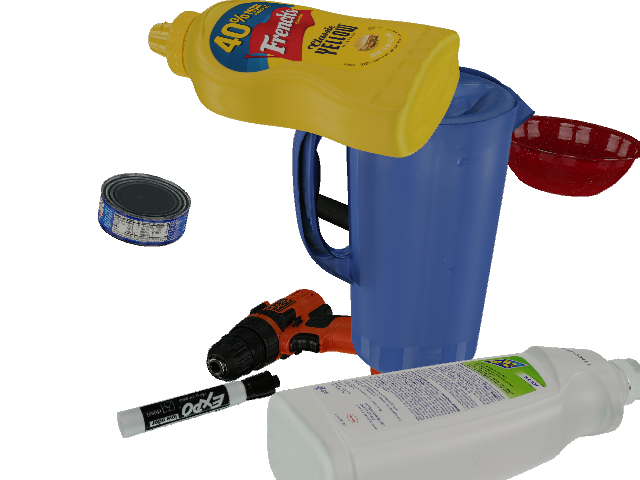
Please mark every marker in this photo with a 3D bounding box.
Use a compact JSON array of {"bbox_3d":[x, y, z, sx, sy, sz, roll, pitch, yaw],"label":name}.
[{"bbox_3d":[-0.086,0.117,0.770,0.121,0.020,0.020,-13,5,-21],"label":"marker"}]

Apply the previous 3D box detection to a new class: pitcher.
[{"bbox_3d":[0.071,-0.012,0.860,0.149,0.243,0.144,18,32,28],"label":"pitcher"}]

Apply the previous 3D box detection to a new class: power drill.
[{"bbox_3d":[0.005,0.102,1.037,0.188,0.057,0.184,10,22,28],"label":"power drill"}]

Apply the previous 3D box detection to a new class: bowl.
[{"bbox_3d":[0.262,-0.088,1.150,0.162,0.055,0.162,6,22,-2],"label":"bowl"}]

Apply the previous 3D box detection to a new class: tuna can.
[{"bbox_3d":[-0.169,-0.029,1.020,0.086,0.034,0.086,12,29,-7],"label":"tuna can"}]

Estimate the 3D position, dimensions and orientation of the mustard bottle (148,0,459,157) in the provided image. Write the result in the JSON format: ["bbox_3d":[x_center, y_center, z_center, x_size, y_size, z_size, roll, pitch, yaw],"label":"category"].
[{"bbox_3d":[-0.019,-0.106,0.644,0.192,0.058,0.096,15,47,22],"label":"mustard bottle"}]

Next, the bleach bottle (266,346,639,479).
[{"bbox_3d":[0.099,0.112,0.659,0.250,0.068,0.103,-8,23,-22],"label":"bleach bottle"}]

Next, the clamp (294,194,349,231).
[{"bbox_3d":[0.076,-0.010,1.235,0.164,0.210,0.036,-13,-39,-26],"label":"clamp"}]
